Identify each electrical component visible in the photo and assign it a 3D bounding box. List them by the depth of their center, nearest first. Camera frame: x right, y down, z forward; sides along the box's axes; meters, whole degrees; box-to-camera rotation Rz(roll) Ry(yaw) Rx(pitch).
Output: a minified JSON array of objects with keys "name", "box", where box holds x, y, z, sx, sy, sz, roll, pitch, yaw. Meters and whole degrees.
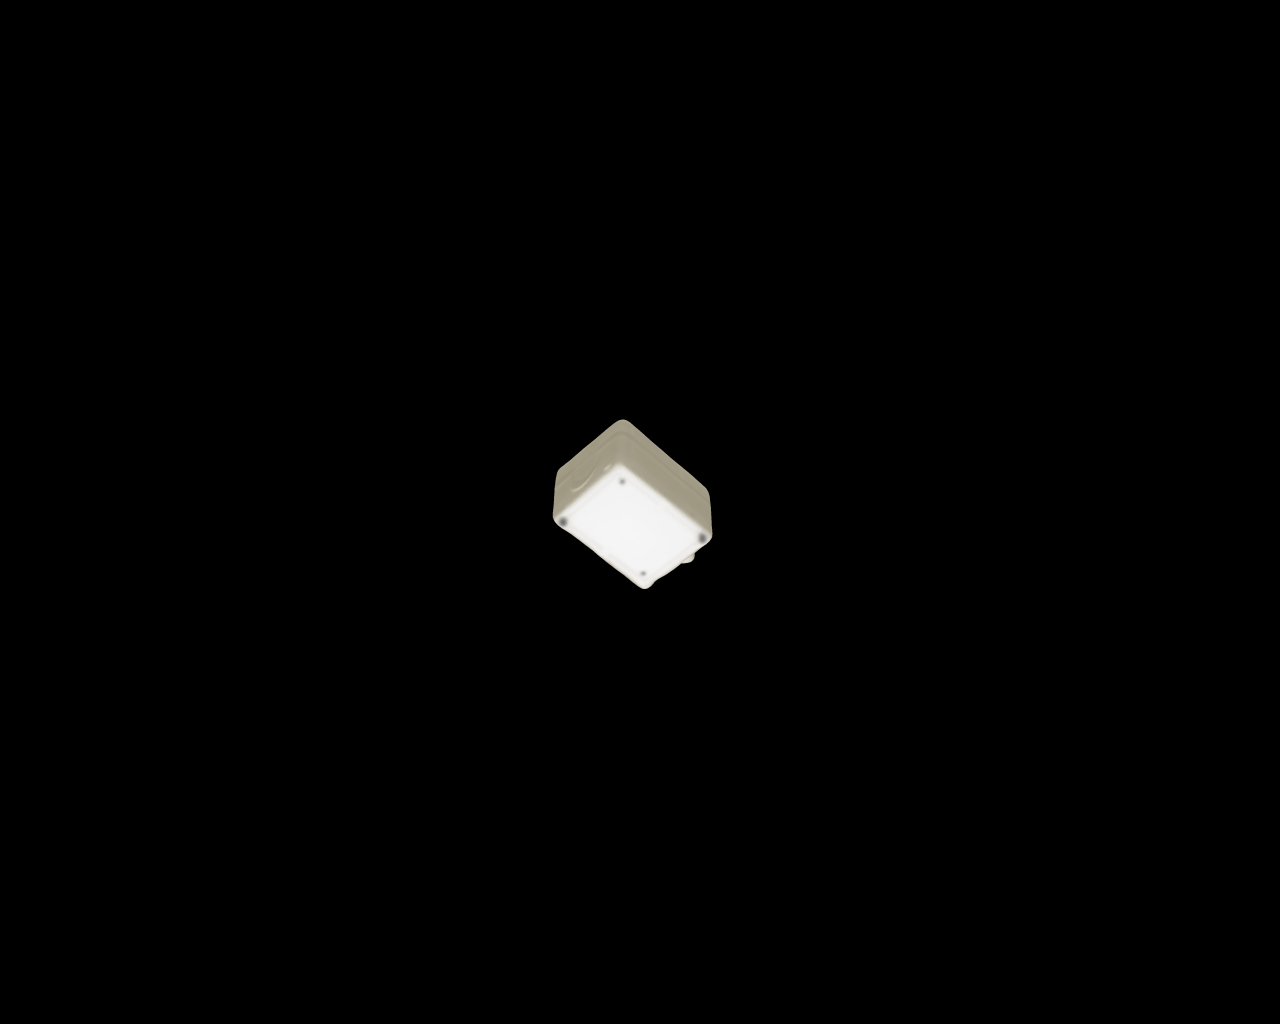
[{"name":"electrical component","box":[0.001,-0.003,0.650,0.061,0.061,0.096,-39,-62,25]}]
